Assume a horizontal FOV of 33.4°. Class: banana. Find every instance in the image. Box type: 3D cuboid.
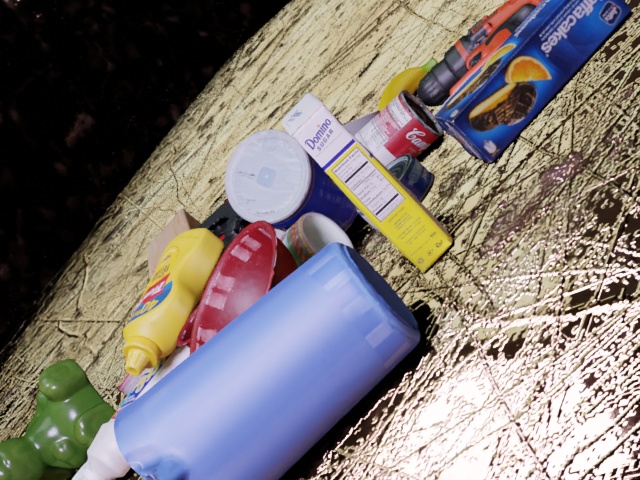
[{"bbox_3d":[0.106,-0.182,1.387,0.070,0.037,0.197,-38,18,34],"label":"banana"}]

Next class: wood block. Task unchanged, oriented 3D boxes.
[{"bbox_3d":[-0.194,0.029,1.580,0.090,0.090,0.206,-48,15,2],"label":"wood block"}]

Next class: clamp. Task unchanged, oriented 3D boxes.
[{"bbox_3d":[-0.094,-0.020,1.349,0.210,0.036,0.164,1,67,54],"label":"clamp"}]

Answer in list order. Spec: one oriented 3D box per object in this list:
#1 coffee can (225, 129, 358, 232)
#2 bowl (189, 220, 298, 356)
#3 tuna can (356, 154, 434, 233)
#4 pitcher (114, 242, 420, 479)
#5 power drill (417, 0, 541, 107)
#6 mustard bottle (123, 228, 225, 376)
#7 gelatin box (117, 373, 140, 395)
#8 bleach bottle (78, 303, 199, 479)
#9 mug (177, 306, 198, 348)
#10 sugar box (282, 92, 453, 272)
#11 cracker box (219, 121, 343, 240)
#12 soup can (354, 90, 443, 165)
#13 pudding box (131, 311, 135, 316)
[{"bbox_3d":[-0.027,-0.058,1.190,0.103,0.103,0.140,-44,-23,14],"label":"coffee can"},{"bbox_3d":[-0.062,0.065,1.008,0.162,0.055,0.162,-47,29,36],"label":"bowl"},{"bbox_3d":[0.079,-0.051,1.134,0.086,0.033,0.086,-44,16,15],"label":"tuna can"},{"bbox_3d":[-0.038,0.116,0.879,0.243,0.144,0.149,-42,39,8],"label":"pitcher"},{"bbox_3d":[0.179,-0.191,1.167,0.185,0.057,0.187,-42,16,21],"label":"power drill"},{"bbox_3d":[-0.174,0.076,1.206,0.096,0.058,0.191,-30,28,40],"label":"mustard bottle"},{"bbox_3d":[-0.230,0.163,1.426,0.089,0.030,0.073,-53,7,45],"label":"gelatin box"},{"bbox_3d":[-0.187,0.183,1.228,0.250,0.068,0.103,-52,16,-9],"label":"bleach bottle"},{"bbox_3d":[-0.088,0.101,1.117,0.093,0.081,0.117,-49,15,-5],"label":"mug"},{"bbox_3d":[0.041,-0.054,0.969,0.048,0.176,0.093,-46,15,5],"label":"sugar box"},{"bbox_3d":[-0.056,-0.060,1.456,0.214,0.072,0.164,-36,20,35],"label":"cracker box"},{"bbox_3d":[0.081,-0.112,1.219,0.102,0.068,0.068,-42,16,21],"label":"soup can"},{"bbox_3d":[-0.168,0.077,1.328,0.113,0.039,0.090,-50,47,-9],"label":"pudding box"}]
